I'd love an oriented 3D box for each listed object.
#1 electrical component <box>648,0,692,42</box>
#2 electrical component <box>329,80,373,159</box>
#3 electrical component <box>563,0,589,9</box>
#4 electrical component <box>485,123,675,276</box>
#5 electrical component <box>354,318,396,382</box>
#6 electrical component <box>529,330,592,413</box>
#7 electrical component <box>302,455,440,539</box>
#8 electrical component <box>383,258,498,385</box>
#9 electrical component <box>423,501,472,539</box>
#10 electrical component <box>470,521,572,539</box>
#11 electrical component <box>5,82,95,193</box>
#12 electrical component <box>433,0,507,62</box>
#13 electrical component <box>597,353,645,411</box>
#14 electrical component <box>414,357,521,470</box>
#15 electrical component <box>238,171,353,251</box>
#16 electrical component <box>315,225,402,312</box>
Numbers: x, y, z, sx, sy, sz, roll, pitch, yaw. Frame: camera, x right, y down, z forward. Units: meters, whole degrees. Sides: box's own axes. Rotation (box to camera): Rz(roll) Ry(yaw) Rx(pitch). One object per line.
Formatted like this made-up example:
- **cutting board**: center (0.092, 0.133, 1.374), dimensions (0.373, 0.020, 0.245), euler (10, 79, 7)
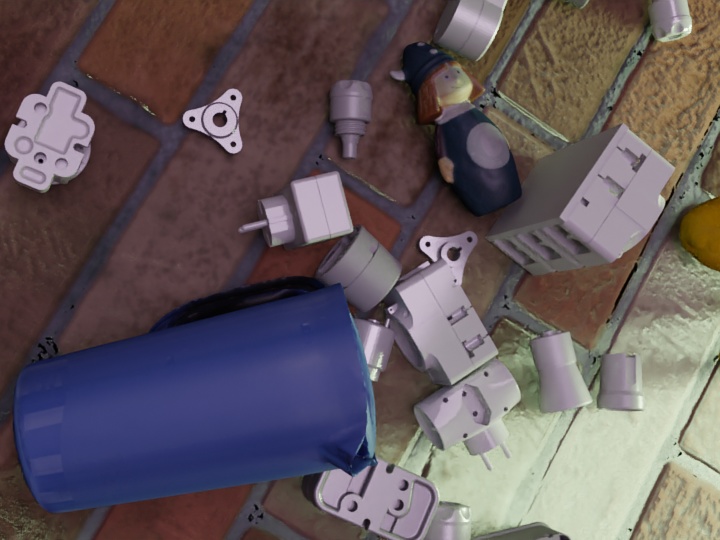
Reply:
- **electrical component**: center (0.271, -0.235, 0.948), dimensions (0.035, 0.035, 0.061), euler (-9, 87, -15)
- **electrical component**: center (-0.008, -0.120, 0.867), dimensions (0.035, 0.035, 0.061), euler (2, 89, -15)
- **electrical component**: center (0.166, -0.254, 0.919), dimensions (0.065, 0.044, 0.044), euler (16, 83, -9)
- **electrical component**: center (0.173, -0.049, 0.850), dimensions (0.062, 0.150, 0.089), euler (37, 78, -9)
- **electrical component**: center (0.001, 0.074, 0.854), dimensions (0.040, 0.040, 0.078), euler (19, 82, -13)
- **electrical component**: center (0.165, 0.083, 0.898), dimensions (0.044, 0.044, 0.065), euler (-12, 85, -15)
- **electrical component**: center (0.006, 0.172, 0.839), dimensions (0.095, 0.059, 0.053), euler (26, 80, -12)
- **electrical component**: center (0.059, 0.044, 0.866), dimensions (0.056, 0.050, 0.089), euler (-32, 95, -15)
- **electrical component**: center (0.067, 0.218, 0.861), dimensions (0.043, 0.043, 0.062), euler (5, 86, -15)
- **electrical component**: center (0.133, 0.268, 0.869), dimensions (0.078, 0.057, 0.113), euler (-9, 89, -16)
- **electrical component**: center (-0.228, -0.094, 0.794), dimensions (0.058, 0.057, 0.078), euler (23, 81, -13)
- **electrical component**: center (0.089, -0.249, 0.891), dimensions (0.074, 0.052, 0.138), euler (23, 81, -12)
- **electrical component**: center (0.222, 0.096, 0.913), dimensions (0.040, 0.040, 0.046), euler (5, 79, -15)
- **electrical component**: center (0.096, 0.124, 0.875), dimensions (0.077, 0.043, 0.079), euler (-30, 95, -15)
- **electrical component**: center (-0.056, -0.040, 0.823), dimensions (0.076, 0.083, 0.047), euler (-15, 91, -15)
- **electrical component**: center (0.000, 0.000, 0.852), dimensions (0.047, 0.055, 0.055), euler (40, 78, -13)
